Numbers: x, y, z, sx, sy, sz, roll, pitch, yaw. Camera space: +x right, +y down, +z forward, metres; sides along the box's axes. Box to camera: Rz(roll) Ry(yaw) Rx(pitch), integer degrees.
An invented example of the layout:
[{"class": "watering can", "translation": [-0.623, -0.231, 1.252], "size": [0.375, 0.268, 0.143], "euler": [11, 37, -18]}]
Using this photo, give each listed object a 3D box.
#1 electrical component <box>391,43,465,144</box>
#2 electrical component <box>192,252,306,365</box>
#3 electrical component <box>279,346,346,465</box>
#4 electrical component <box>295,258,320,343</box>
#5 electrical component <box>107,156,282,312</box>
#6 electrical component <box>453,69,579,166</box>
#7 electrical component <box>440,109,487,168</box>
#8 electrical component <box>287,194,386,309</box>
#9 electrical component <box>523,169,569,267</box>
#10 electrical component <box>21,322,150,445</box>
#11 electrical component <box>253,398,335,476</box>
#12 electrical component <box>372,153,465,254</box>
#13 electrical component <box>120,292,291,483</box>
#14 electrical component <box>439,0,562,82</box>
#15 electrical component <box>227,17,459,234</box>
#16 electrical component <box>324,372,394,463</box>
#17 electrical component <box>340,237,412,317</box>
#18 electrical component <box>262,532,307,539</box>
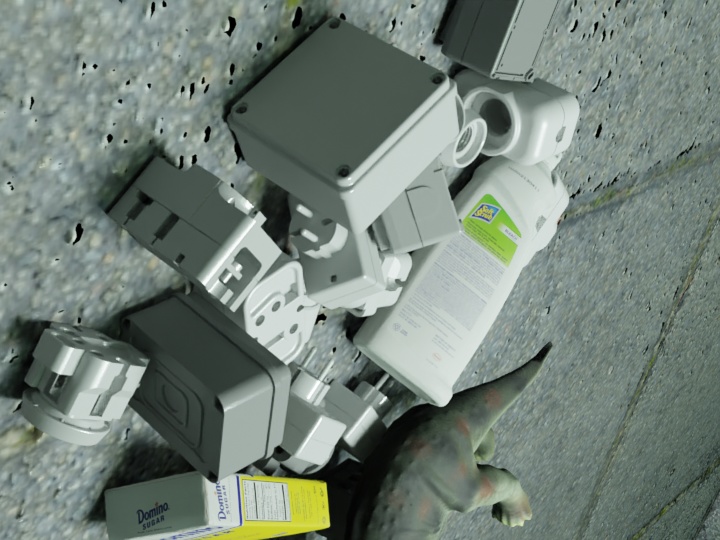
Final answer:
[{"class": "electrical component", "translation": [0.030, -0.123, 0.773], "size": [0.043, 0.077, 0.079], "euler": [-23, 98, -33]}, {"class": "electrical component", "translation": [-0.078, 0.024, 0.757], "size": [0.054, 0.059, 0.095], "euler": [-36, 144, -32]}, {"class": "electrical component", "translation": [-0.049, 0.097, 0.844], "size": [0.075, 0.083, 0.047], "euler": [-57, 150, -1]}, {"class": "electrical component", "translation": [-0.049, 0.020, 0.816], "size": [0.040, 0.040, 0.078], "euler": [-11, 127, -51]}, {"class": "electrical component", "translation": [-0.098, -0.026, 0.653], "size": [0.055, 0.089, 0.050], "euler": [-52, 150, -9]}, {"class": "electrical component", "translation": [0.119, -0.127, 0.869], "size": [0.059, 0.095, 0.053], "euler": [-25, 137, -43]}, {"class": "electrical component", "translation": [0.065, -0.110, 0.845], "size": [0.048, 0.055, 0.066], "euler": [7, 112, -57]}, {"class": "electrical component", "translation": [-0.025, -0.025, 0.757], "size": [0.047, 0.083, 0.076], "euler": [-20, 157, 19]}, {"class": "electrical component", "translation": [0.155, -0.052, 1.031], "size": [0.095, 0.054, 0.059], "euler": [-55, 150, -4]}, {"class": "electrical component", "translation": [-0.174, 0.071, 0.666], "size": [0.078, 0.058, 0.057], "euler": [20, 99, -60]}, {"class": "electrical component", "translation": [-0.055, 0.138, 0.901], "size": [0.078, 0.058, 0.057], "euler": [-52, 147, -9]}, {"class": "electrical component", "translation": [0.036, -0.051, 0.798], "size": [0.061, 0.061, 0.096], "euler": [-17, -172, 2]}, {"class": "electrical component", "translation": [-0.104, 0.075, 0.715], "size": [0.057, 0.113, 0.078], "euler": [-24, 137, -39]}, {"class": "electrical component", "translation": [0.110, -0.199, 0.821], "size": [0.062, 0.061, 0.096], "euler": [-8, 125, -52]}, {"class": "electrical component", "translation": [-0.009, -0.096, 0.698], "size": [0.108, 0.109, 0.056], "euler": [-46, 151, -19]}, {"class": "electrical component", "translation": [0.005, 0.127, 0.987], "size": [0.075, 0.047, 0.083], "euler": [-50, 149, -13]}, {"class": "electrical component", "translation": [0.000, 0.000, 0.852], "size": [0.057, 0.058, 0.078], "euler": [-5, 122, -57]}, {"class": "electrical component", "translation": [-0.073, 0.269, 0.975], "size": [0.066, 0.077, 0.047], "euler": [-24, 136, -44]}]
